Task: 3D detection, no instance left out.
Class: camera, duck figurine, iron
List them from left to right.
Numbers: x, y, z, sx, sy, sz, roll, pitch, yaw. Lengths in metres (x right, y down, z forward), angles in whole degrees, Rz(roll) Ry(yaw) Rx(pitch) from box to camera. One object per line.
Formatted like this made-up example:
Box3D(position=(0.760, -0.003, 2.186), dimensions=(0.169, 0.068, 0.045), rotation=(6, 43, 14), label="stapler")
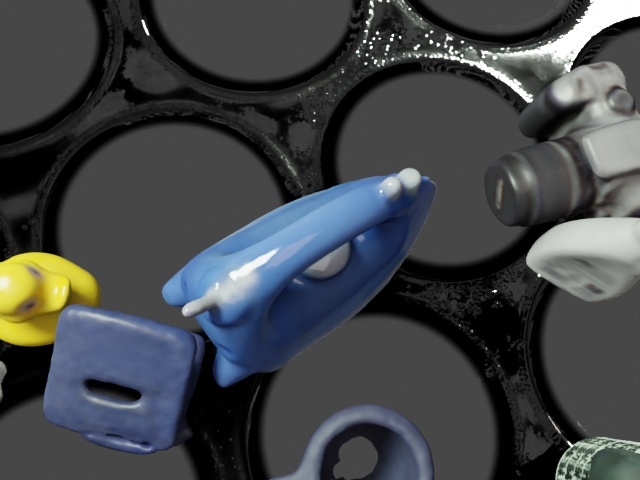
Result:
Box3D(position=(-0.234, 0.042, 0.446), dimensions=(0.104, 0.086, 0.077), rotation=(3, 76, -3), label="duck figurine")
Box3D(position=(0.004, 0.002, 0.446), dimensions=(0.258, 0.141, 0.118), rotation=(-34, 81, -11), label="iron")
Box3D(position=(0.216, -0.075, 0.502), dimensions=(0.137, 0.101, 0.143), rotation=(-15, 78, -8), label="camera")

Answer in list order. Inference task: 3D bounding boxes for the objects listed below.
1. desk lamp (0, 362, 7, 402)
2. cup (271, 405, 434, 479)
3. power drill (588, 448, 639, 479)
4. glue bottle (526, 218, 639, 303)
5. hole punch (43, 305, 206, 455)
Box3D(position=(-0.294, 0.110, 0.359), dimensions=(0.203, 0.213, 0.118), rotation=(36, 76, 5), label="desk lamp")
Box3D(position=(0.018, 0.172, 0.429), dimensions=(0.118, 0.095, 0.091), rotation=(-10, 77, -7), label="cup")
Box3D(position=(0.159, 0.247, 0.363), dimensions=(0.075, 0.208, 0.230), rotation=(19, 75, 1), label="power drill")
Box3D(position=(0.230, 0.007, 0.446), dimensions=(0.078, 0.173, 0.037), rotation=(33, 76, 4), label="glue bottle")
Box3D(position=(-0.146, 0.107, 0.434), dimensions=(0.108, 0.091, 0.101), rotation=(14, 75, -1), label="hole punch")
